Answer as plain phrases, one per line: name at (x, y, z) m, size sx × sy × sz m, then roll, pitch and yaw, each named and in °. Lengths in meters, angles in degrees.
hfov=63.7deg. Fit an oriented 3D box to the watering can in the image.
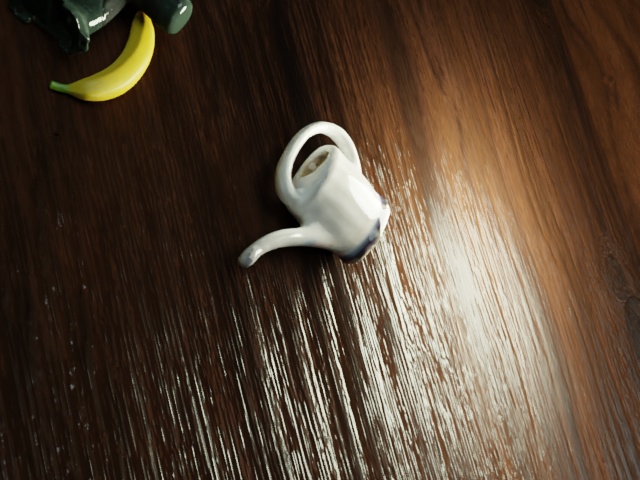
watering can at (0.003, -0.042, 0.839) m, size 0.103 × 0.355 × 0.221 m, roll -20°, pitch -55°, yaw 44°
